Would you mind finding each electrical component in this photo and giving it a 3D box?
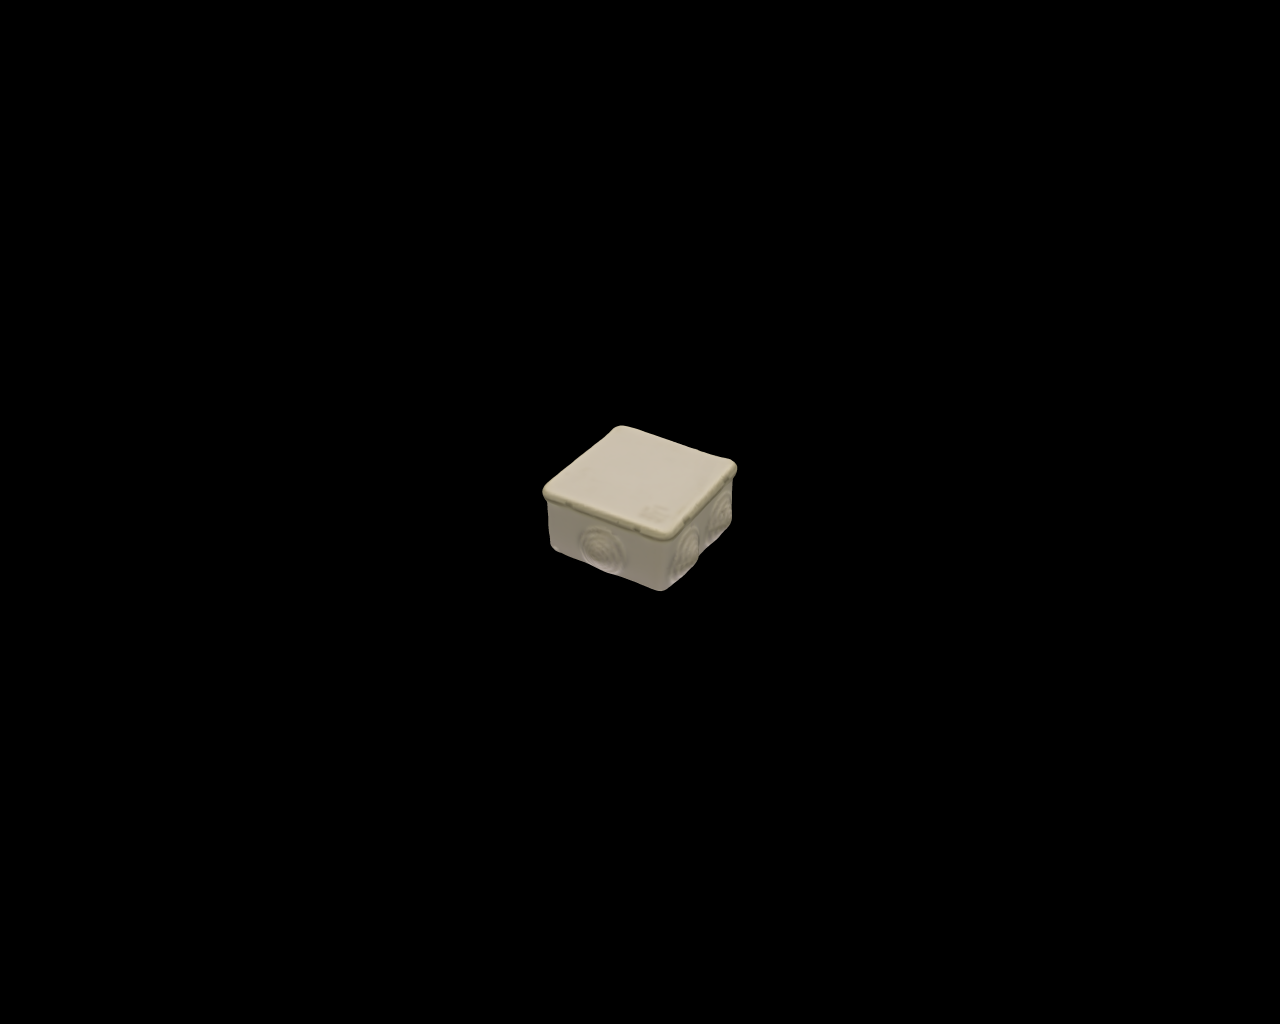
[{"bbox_3d":[0.001,-0.003,0.650,0.100,0.048,0.100,20,41,25],"label":"electrical component"}]
